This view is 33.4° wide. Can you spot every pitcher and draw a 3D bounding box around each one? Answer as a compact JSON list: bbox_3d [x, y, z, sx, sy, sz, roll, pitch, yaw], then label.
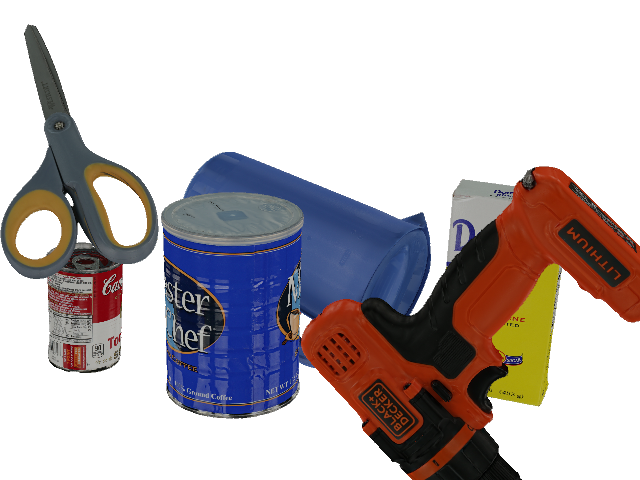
[{"bbox_3d":[-0.026,0.011,1.065,0.243,0.145,0.149,26,28,27],"label":"pitcher"}]

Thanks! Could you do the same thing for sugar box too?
[{"bbox_3d":[0.149,0.043,0.881,0.093,0.176,0.048,8,24,17],"label":"sugar box"}]

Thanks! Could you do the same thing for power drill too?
[{"bbox_3d":[0.107,0.066,0.604,0.188,0.184,0.057,-45,-2,16],"label":"power drill"}]

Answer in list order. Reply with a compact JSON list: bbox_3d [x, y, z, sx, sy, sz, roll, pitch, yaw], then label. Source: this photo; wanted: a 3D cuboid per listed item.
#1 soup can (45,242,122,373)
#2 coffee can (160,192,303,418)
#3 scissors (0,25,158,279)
[{"bbox_3d":[-0.215,0.061,0.971,0.068,0.102,0.068,4,20,-2],"label":"soup can"},{"bbox_3d":[-0.065,0.046,0.792,0.103,0.140,0.103,1,20,-1],"label":"coffee can"},{"bbox_3d":[-0.168,-0.051,0.634,0.096,0.202,0.016,-31,-31,-18],"label":"scissors"}]
